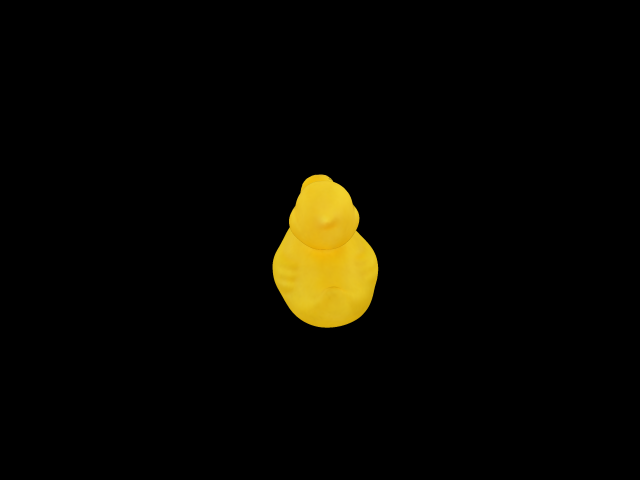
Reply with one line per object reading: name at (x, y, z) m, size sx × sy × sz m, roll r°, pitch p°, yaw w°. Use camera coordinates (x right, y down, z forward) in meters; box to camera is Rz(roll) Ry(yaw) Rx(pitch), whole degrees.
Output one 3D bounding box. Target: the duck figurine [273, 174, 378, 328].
duck figurine at (0.004, 0.001, 0.400) m, size 0.077 × 0.086 × 0.104 m, roll -5°, pitch 50°, yaw -4°
